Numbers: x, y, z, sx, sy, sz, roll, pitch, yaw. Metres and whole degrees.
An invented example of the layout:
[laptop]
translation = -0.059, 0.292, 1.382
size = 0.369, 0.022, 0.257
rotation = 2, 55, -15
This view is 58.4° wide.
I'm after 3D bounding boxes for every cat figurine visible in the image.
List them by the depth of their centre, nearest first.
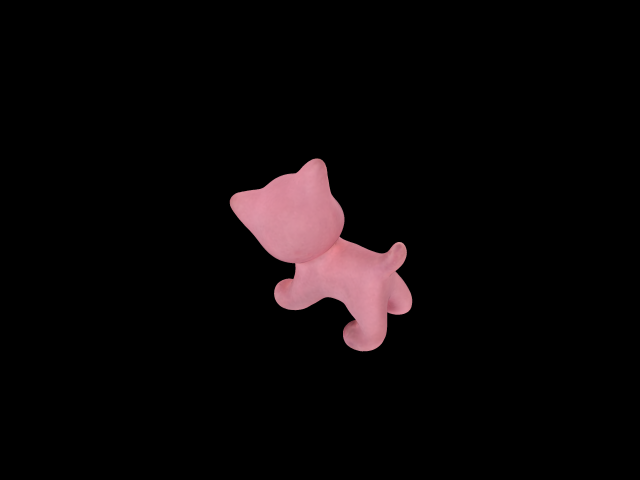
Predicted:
[cat figurine]
translation = 0.004, 0.001, 0.400
size = 0.127, 0.118, 0.067
rotation = 24, 50, 22
